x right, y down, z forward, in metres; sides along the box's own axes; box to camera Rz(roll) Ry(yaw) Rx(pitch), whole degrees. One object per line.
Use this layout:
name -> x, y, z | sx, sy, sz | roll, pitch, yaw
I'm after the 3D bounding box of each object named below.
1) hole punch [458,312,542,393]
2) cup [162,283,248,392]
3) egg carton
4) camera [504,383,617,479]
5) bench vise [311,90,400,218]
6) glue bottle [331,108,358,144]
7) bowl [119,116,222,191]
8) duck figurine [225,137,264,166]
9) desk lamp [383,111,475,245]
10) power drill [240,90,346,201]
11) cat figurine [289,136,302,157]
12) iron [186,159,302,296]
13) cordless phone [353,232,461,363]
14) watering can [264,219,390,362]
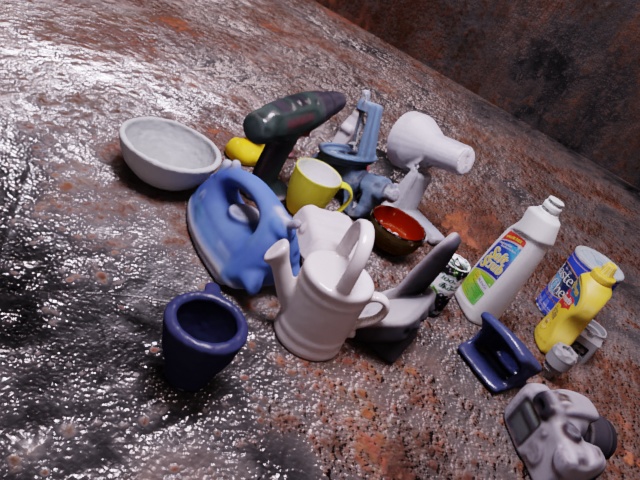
hole punch -> 0.290, 0.169, 0.896 | 0.101, 0.091, 0.108 | 2, 38, -37
cup -> -0.136, 0.111, 0.639 | 0.092, 0.095, 0.117 | 18, 31, -16
egg carton -> 0.009, 0.003, 0.949 | 0.107, 0.069, 0.150 | 13, 33, -23
camera -> 0.345, 0.268, 0.777 | 0.137, 0.100, 0.143 | 17, 31, -18
bench vise -> 0.092, -0.168, 1.132 | 0.207, 0.219, 0.122 | 34, 30, 12
glue bottle -> 0.058, -0.228, 1.244 | 0.037, 0.173, 0.078 | 34, 30, 12
bowl -> -0.251, -0.130, 0.942 | 0.168, 0.074, 0.167 | 20, 30, -12
duck figurine -> -0.135, -0.200, 1.133 | 0.077, 0.086, 0.105 | 38, 31, 19
desk lamp -> 0.213, -0.132, 1.181 | 0.118, 0.213, 0.202 | -3, 41, -41
power drill -> -0.059, -0.172, 1.027 | 0.075, 0.208, 0.230 | 39, 32, 20
cat figurine -> -0.066, -0.245, 1.227 | 0.067, 0.117, 0.127 | 16, 32, -19
iron -> -0.115, -0.040, 0.844 | 0.119, 0.141, 0.257 | -5, 43, -43
cordless phone -> 0.128, 0.070, 0.824 | 0.094, 0.185, 0.148 | 34, 30, 12
watering can -> 0.012, 0.056, 0.744 | 0.173, 0.194, 0.100 | 9, 34, -28
